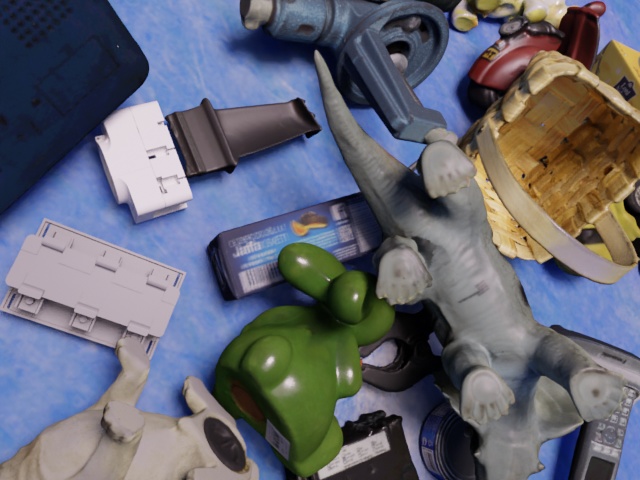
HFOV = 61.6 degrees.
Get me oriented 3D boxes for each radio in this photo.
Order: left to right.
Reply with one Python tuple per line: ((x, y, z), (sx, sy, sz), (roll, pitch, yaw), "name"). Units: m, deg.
((-0.245, -0.105, 0.382), (0.229, 0.073, 0.131), (-47, 137, -10), "radio")

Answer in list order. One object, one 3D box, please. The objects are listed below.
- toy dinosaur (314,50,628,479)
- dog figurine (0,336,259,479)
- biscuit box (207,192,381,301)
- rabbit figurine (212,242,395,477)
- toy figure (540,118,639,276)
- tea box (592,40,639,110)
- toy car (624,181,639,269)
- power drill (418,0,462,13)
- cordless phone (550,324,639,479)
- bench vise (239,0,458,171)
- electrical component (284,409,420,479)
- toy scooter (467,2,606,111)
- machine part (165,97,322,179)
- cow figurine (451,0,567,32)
((0.114, 0.038, 0.453), (0.131, 0.192, 0.404), (-25, 87, 1), "toy dinosaur")
((-0.163, 0.193, 0.400), (0.190, 0.121, 0.172), (-43, 105, 6), "dog figurine")
((-0.001, -0.002, 0.508), (0.203, 0.063, 0.059), (-18, 89, -22), "biscuit box")
((-0.003, 0.075, 0.453), (0.121, 0.158, 0.170), (27, 49, 31), "rabbit figurine")
((0.294, -0.047, 0.620), (0.089, 0.082, 0.180), (-15, 92, -11), "toy figure")
((0.387, -0.152, 0.642), (0.098, 0.068, 0.170), (13, 48, -20), "tea box")
((0.406, -0.011, 0.659), (0.201, 0.073, 0.056), (46, 73, -9), "toy car")
((0.074, -0.362, 0.573), (0.232, 0.086, 0.207), (26, 61, -15), "power drill")
((0.263, 0.193, 0.570), (0.146, 0.089, 0.184), (21, 79, -17), "cordless phone")
((0.045, -0.172, 0.502), (0.223, 0.129, 0.241), (3, 53, -43), "bench vise")
((0.032, 0.236, 0.486), (0.115, 0.058, 0.134), (-12, 86, -20), "electrical component")
((0.257, -0.207, 0.609), (0.184, 0.075, 0.135), (0, 123, -25), "toy scooter")
((-0.069, -0.103, 0.505), (0.139, 0.039, 0.084), (-16, 66, -23), "machine part")
((0.237, -0.296, 0.647), (0.167, 0.068, 0.098), (3, 75, -22), "cow figurine")
